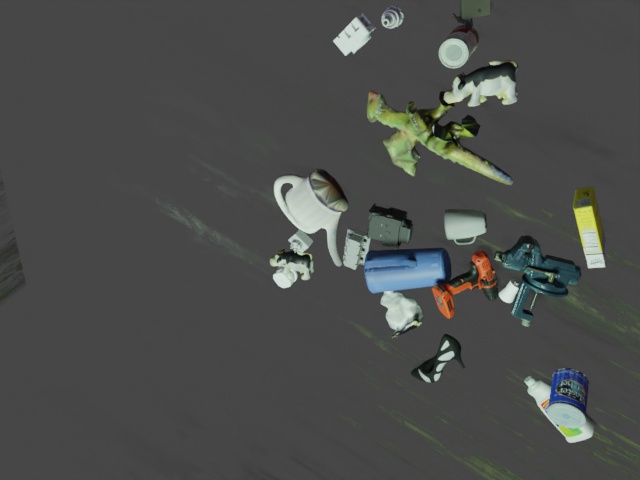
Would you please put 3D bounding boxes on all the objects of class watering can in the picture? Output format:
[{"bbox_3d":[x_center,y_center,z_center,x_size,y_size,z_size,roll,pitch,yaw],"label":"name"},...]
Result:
[{"bbox_3d":[0.005,-0.081,1.603,0.346,0.106,0.221,47,134,-8],"label":"watering can"}]

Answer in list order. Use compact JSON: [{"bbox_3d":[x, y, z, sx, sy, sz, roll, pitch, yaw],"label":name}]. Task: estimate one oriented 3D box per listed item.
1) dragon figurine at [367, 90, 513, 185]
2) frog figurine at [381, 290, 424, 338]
[{"bbox_3d":[0.277,-0.243,1.330,0.409,0.124,0.239,45,153,-4],"label":"dragon figurine"},{"bbox_3d":[0.263,0.223,1.704,0.162,0.123,0.134,66,151,24],"label":"frog figurine"}]
